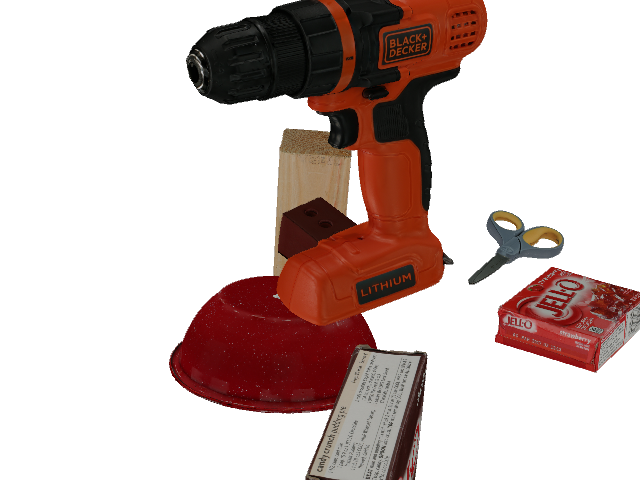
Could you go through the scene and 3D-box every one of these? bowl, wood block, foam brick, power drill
[{"bbox_3d":[-0.029,0.066,0.777,0.162,0.055,0.162,3,17,-1],"label":"bowl"},{"bbox_3d":[-0.011,-0.030,1.371,0.090,0.206,0.091,5,26,1],"label":"wood block"},{"bbox_3d":[0.003,0.003,1.048,0.052,0.051,0.078,-26,48,-34],"label":"foam brick"},{"bbox_3d":[0.013,-0.048,0.607,0.184,0.188,0.057,-17,34,-28],"label":"power drill"}]

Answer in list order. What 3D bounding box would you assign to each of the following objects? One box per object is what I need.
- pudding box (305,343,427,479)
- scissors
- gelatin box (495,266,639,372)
[{"bbox_3d":[0.020,0.111,0.471,0.039,0.090,0.113,8,25,8],"label":"pudding box"},{"bbox_3d":[0.188,0.004,1.148,0.201,0.016,0.096,-13,38,-44],"label":"scissors"},{"bbox_3d":[0.172,0.052,0.731,0.073,0.030,0.089,17,27,32],"label":"gelatin box"}]
